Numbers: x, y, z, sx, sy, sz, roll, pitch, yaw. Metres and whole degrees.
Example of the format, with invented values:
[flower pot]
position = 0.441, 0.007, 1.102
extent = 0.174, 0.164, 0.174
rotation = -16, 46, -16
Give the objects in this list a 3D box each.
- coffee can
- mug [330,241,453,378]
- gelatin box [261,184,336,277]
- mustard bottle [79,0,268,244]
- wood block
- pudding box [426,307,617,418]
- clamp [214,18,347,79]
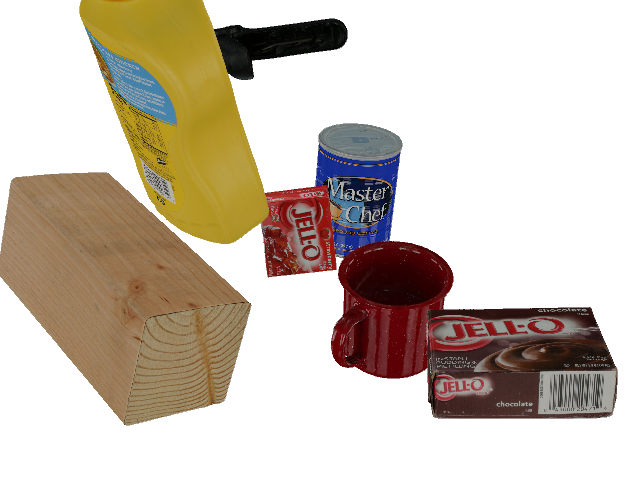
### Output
[coffee can]
position = 0.043, -0.062, 1.326
extent = 0.103, 0.140, 0.103
rotation = 4, 28, -2
[mug]
position = 0.052, 0.065, 0.876
extent = 0.093, 0.081, 0.117
rotation = 27, 42, 32
[gelatin box]
position = -0.024, -0.009, 1.095
extent = 0.073, 0.089, 0.030
rotation = -6, 29, -1
[mustard bottle]
position = -0.085, -0.089, 0.580
extent = 0.058, 0.191, 0.096
rotation = -36, 50, -19
[wood block]
position = -0.154, 0.035, 0.804
extent = 0.090, 0.091, 0.206
rotation = -7, 33, -42
[pudding box]
position = 0.125, 0.077, 0.683
extent = 0.113, 0.039, 0.090
rotation = 1, 22, 3
[clamp]
position = -0.063, -0.161, 0.884
extent = 0.120, 0.039, 0.172
rotation = -16, 21, -34
